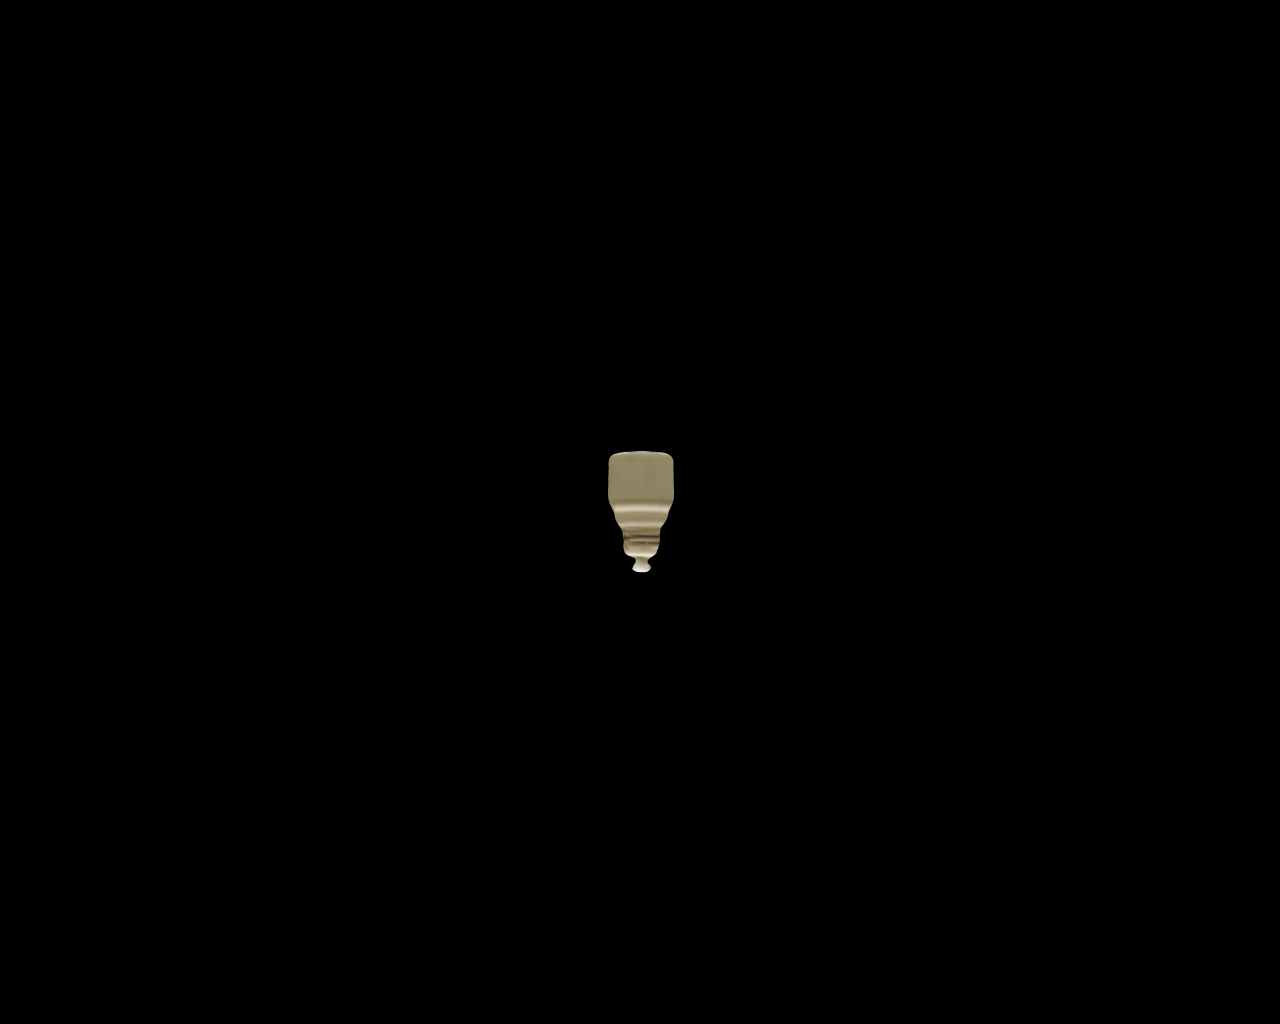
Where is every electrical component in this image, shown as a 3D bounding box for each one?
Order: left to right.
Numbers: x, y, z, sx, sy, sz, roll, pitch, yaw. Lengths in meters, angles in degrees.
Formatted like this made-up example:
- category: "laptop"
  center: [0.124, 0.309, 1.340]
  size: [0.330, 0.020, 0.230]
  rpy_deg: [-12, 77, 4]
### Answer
- category: "electrical component"
  center: [0.001, -0.003, 0.650]
  size: [0.040, 0.078, 0.040]
  rpy_deg: [0, -4, 0]
